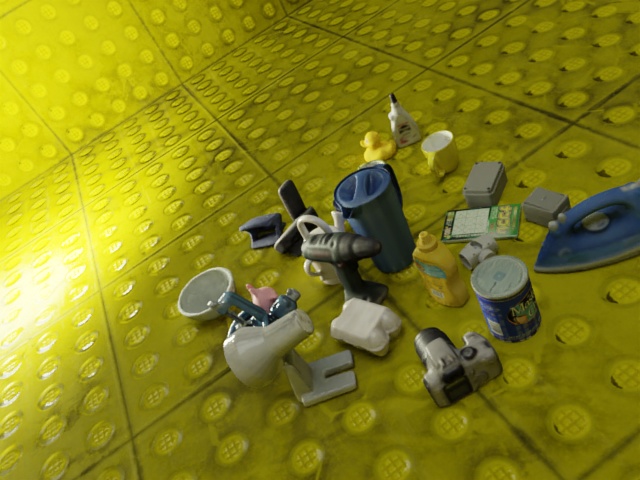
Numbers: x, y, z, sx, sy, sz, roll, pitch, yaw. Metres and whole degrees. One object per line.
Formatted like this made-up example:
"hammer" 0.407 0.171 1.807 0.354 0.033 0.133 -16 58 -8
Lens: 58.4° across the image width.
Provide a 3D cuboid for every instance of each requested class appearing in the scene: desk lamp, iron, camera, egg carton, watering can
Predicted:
"desk lamp" -0.059 0.236 1.156 0.203 0.214 0.118 -23 38 10
"iron" 0.534 -0.031 1.124 0.258 0.142 0.118 -23 38 9
"camera" 0.243 0.214 1.074 0.143 0.101 0.136 -31 37 0
"egg carton" 0.098 0.186 1.229 0.149 0.070 0.107 11 53 41
"watering can" 0.011 0.005 1.390 0.100 0.195 0.173 -10 42 25

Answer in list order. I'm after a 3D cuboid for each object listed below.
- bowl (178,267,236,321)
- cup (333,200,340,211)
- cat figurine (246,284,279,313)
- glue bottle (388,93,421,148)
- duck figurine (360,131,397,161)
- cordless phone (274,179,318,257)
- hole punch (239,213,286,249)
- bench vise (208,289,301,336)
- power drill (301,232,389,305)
"bowl" -0.286 0.156 1.516 0.167 0.075 0.167 -18 39 16
"cup" 0.103 -0.088 1.518 0.118 0.095 0.091 -32 37 -3
"cat figurine" -0.138 0.145 1.394 0.067 0.118 0.127 -42 38 -14
"glue bottle" 0.234 -0.353 1.668 0.078 0.174 0.037 -24 38 8
"duck figurine" 0.170 -0.286 1.706 0.104 0.086 0.077 -11 41 24
"cordless phone" -0.085 -0.060 1.537 0.093 0.185 0.148 14 55 43
"hole punch" -0.166 -0.041 1.648 0.108 0.091 0.101 -11 41 24
"bench vise" -0.149 0.167 1.291 0.121 0.220 0.208 12 54 42
"power drill" 0.072 0.060 1.274 0.228 0.209 0.076 9 52 40
